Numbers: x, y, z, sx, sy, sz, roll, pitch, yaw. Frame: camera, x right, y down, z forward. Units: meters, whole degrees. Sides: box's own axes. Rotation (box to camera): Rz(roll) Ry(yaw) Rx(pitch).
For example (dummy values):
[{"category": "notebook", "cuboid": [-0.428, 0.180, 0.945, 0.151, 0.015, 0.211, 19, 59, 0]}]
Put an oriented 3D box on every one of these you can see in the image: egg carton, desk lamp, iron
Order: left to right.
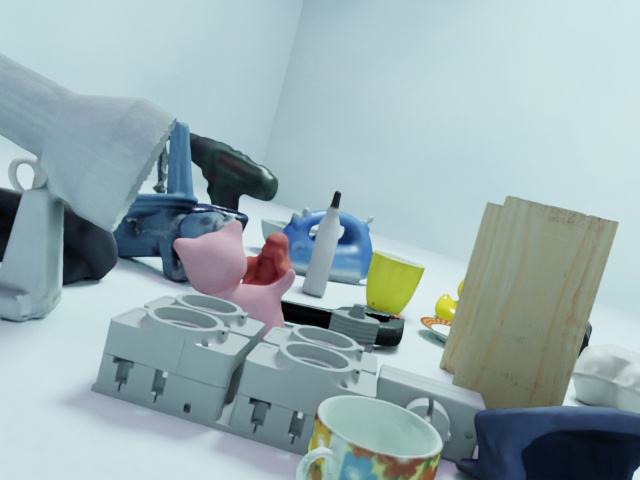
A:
[{"category": "desk lamp", "cuboid": [-0.247, -0.044, 0.501, 0.203, 0.213, 0.117, 14, 5, -14]}, {"category": "iron", "cuboid": [0.004, 0.000, 1.136, 0.259, 0.141, 0.118, 11, 7, -37]}, {"category": "egg carton", "cuboid": [0.385, 0.178, 0.722, 0.107, 0.069, 0.151, 19, 7, 40]}]

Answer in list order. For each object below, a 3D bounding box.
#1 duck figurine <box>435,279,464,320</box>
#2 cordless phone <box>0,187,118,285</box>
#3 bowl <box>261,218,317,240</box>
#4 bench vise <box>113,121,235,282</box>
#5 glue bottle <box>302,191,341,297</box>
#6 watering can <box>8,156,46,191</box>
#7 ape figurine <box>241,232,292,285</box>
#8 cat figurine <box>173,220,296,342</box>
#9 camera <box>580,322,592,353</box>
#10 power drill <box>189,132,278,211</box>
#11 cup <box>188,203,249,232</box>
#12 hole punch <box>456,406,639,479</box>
[{"category": "duck figurine", "cuboid": [0.255, 0.108, 1.008, 0.078, 0.086, 0.104, 11, 7, -37]}, {"category": "cordless phone", "cuboid": [-0.292, -0.054, 0.642, 0.147, 0.185, 0.094, 15, 5, 4]}, {"category": "bowl", "cuboid": [-0.057, 0.006, 1.264, 0.167, 0.075, 0.167, 15, 5, -1]}, {"category": "bench vise", "cuboid": [-0.195, -0.062, 0.807, 0.207, 0.220, 0.121, 15, 5, 6]}, {"category": "glue bottle", "cuboid": [0.009, 0.003, 0.940, 0.037, 0.173, 0.078, 14, 5, -5]}, {"category": "watering can", "cuboid": [-0.363, -0.099, 0.857, 0.100, 0.194, 0.173, 18, 6, 28]}, {"category": "ape figurine", "cuboid": [-0.072, 0.033, 0.846, 0.077, 0.092, 0.076, 18, 6, 33]}, {"category": "cat figurine", "cuboid": [-0.087, 0.041, 0.582, 0.128, 0.118, 0.067, 15, 5, -3]}, {"category": "camera", "cuboid": [0.362, 0.138, 0.904, 0.143, 0.101, 0.137, 16, 5, 11]}, {"category": "power drill", "cuboid": [-0.200, -0.085, 1.090, 0.229, 0.208, 0.076, 16, 5, 13]}, {"category": "cup", "cuboid": [-0.181, -0.008, 0.957, 0.091, 0.095, 0.118, 19, 6, 35]}, {"category": "hole punch", "cuboid": [0.163, 0.140, 0.384, 0.109, 0.091, 0.101, 13, 5, -14]}]
